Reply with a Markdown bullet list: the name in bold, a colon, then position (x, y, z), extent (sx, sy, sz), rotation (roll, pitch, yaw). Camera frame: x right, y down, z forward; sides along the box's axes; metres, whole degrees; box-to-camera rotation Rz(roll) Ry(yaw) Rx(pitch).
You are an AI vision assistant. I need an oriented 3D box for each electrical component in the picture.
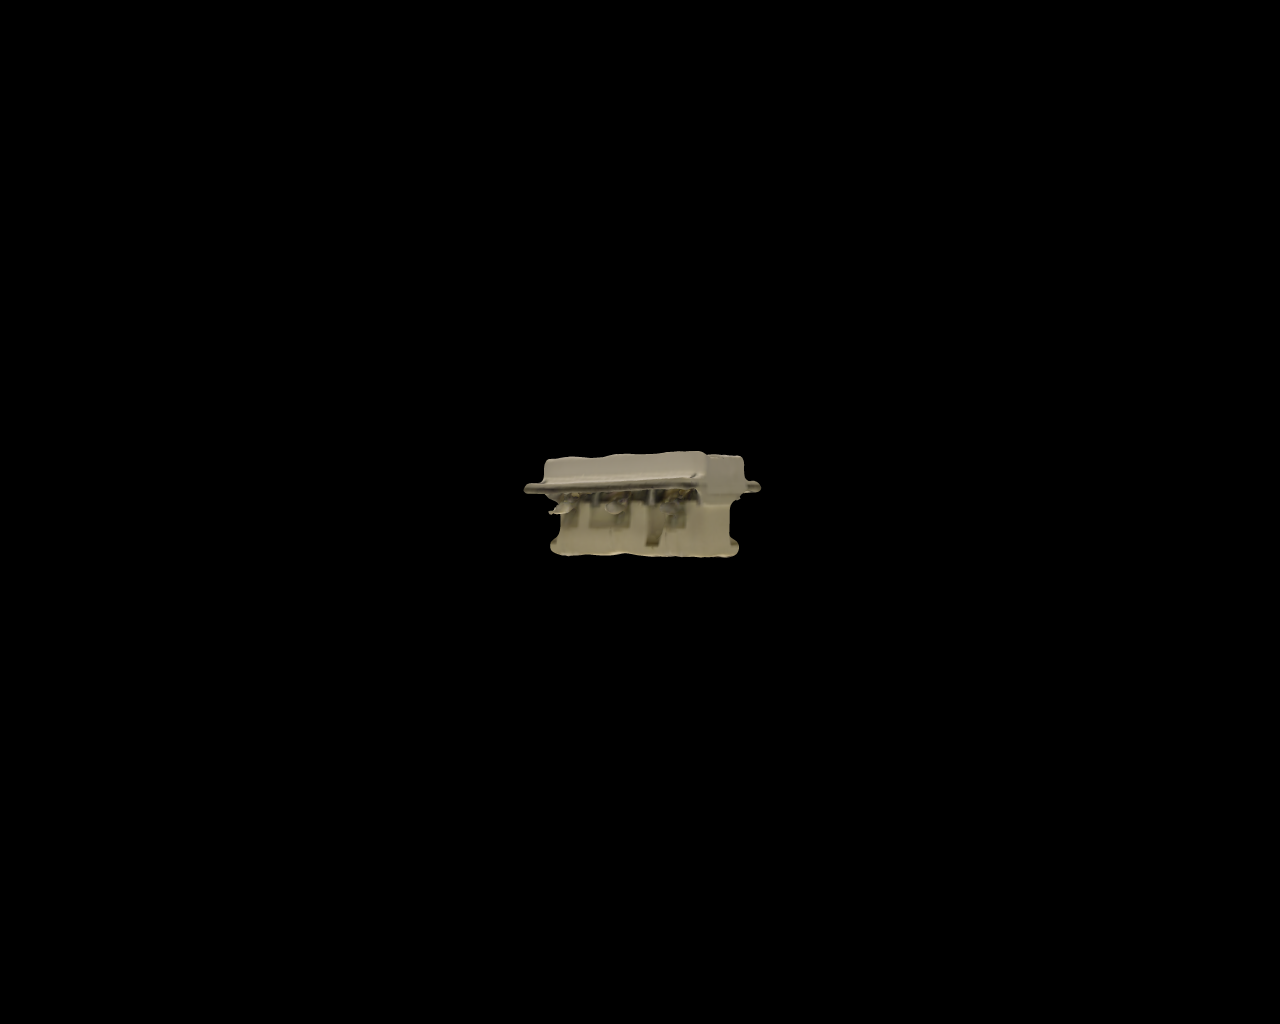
- **electrical component**: position (0.001, -0.003, 0.650), extent (0.121, 0.063, 0.079), rotation (0, 0, 37)
